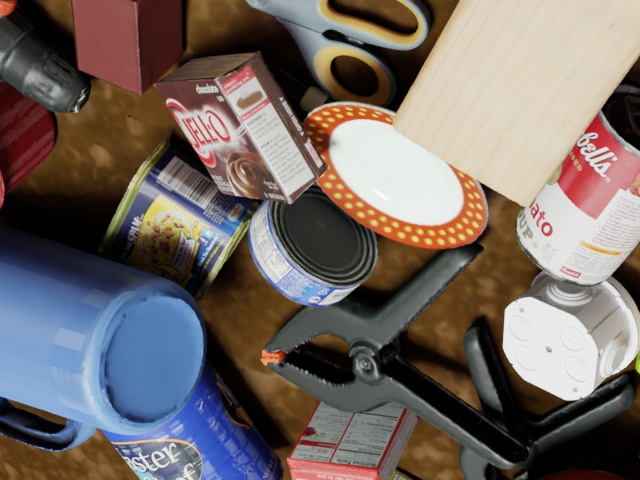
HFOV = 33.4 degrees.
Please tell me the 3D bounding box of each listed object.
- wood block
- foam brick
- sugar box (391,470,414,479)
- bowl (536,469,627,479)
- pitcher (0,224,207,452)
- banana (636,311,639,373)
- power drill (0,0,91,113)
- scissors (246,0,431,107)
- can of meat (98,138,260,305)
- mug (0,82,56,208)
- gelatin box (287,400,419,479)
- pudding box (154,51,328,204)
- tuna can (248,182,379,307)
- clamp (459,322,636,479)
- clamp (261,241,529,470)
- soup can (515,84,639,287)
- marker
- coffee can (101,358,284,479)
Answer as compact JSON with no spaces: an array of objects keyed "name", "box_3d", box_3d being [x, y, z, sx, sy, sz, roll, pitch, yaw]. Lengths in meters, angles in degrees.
[{"name":"wood block","box_3d":[0.128,-0.130,0.546,0.090,0.090,0.206,31,132,3]},{"name":"foam brick","box_3d":[-0.122,-0.142,0.676,0.051,0.053,0.078,25,141,14]},{"name":"sugar box","box_3d":[0.079,0.246,0.877,0.176,0.048,0.093,25,131,7]},{"name":"bowl","box_3d":[0.204,0.209,0.722,0.162,0.055,0.162,45,164,16]},{"name":"pitcher","box_3d":[-0.199,0.072,0.786,0.243,0.145,0.149,11,155,40]},{"name":"banana","box_3d":[0.271,0.038,0.638,0.198,0.037,0.069,-16,139,36]},{"name":"power drill","box_3d":[-0.206,-0.189,0.689,0.184,0.057,0.188,35,132,-1]},{"name":"scissors","box_3d":[-0.028,-0.135,0.669,0.202,0.016,0.096,13,128,18]},{"name":"can of meat","box_3d":[-0.101,-0.010,0.770,0.084,0.057,0.102,33,132,-2]},{"name":"mug","box_3d":[-0.257,-0.080,0.778,0.117,0.081,0.093,40,131,-6]},{"name":"gelatin box","box_3d":[0.026,0.151,0.803,0.073,0.089,0.030,2,124,25]},{"name":"pudding box","box_3d":[-0.052,-0.072,0.680,0.090,0.039,0.114,58,158,-20]},{"name":"tuna can","box_3d":[-0.005,0.001,0.711,0.086,0.086,0.034,41,133,-7]},{"name":"clamp","box_3d":[0.138,0.135,0.772,0.120,0.039,0.172,30,125,12]},{"name":"clamp","box_3d":[0.048,0.091,0.764,0.210,0.036,0.164,-11,103,40]},{"name":"soup can","box_3d":[0.165,-0.030,0.616,0.068,0.068,0.102,30,132,3]},{"name":"marker","box_3d":[0.018,-0.076,0.687,0.121,0.020,0.020,32,132,1]},{"name":"coffee can","box_3d":[-0.109,0.159,0.867,0.103,0.102,0.140,-18,115,35]}]
